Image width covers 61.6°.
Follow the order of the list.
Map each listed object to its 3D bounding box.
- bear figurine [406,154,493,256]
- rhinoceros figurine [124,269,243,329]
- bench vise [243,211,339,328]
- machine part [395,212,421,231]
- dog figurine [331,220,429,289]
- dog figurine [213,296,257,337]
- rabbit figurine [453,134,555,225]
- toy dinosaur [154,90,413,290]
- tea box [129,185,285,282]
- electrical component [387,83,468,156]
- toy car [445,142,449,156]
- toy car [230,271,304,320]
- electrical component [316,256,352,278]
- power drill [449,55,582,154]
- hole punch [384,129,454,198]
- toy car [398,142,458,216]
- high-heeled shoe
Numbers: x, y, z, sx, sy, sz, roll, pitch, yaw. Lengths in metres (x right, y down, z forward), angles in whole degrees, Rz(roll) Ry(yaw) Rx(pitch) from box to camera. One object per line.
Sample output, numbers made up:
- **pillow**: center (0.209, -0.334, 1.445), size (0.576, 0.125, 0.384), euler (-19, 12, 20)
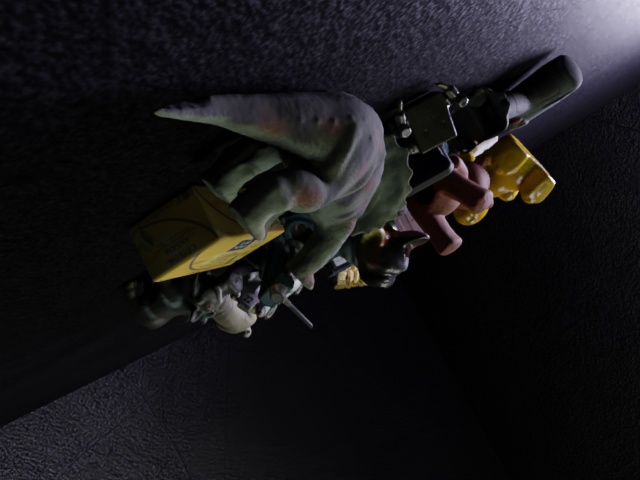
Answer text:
- **bear figurine**: center (0.220, -0.064, 0.828), size (0.196, 0.132, 0.120), euler (-5, 134, -47)
- **rhinoceros figurine**: center (-0.208, 0.080, 0.820), size (0.190, 0.112, 0.073), euler (-22, 174, 18)
- **bench vise**: center (-0.050, 0.020, 0.789), size (0.223, 0.128, 0.241), euler (-40, -160, 31)
- **machine part**: center (0.143, -0.025, 1.315), size (0.201, 0.087, 0.202), euler (-33, -160, -14)
- **dog figurine**: center (0.080, -0.024, 0.811), size (0.108, 0.191, 0.219), euler (11, 173, -17)
- **dog figurine**: center (-0.206, 0.142, 1.128), size (0.121, 0.172, 0.190), euler (-40, 180, 7)
- **rabbit figurine**: center (0.301, -0.107, 0.969), size (0.173, 0.122, 0.162), euler (-50, -151, 22)
- **toy dinosaur**: center (0.003, -0.071, 0.508), size (0.192, 0.131, 0.404), euler (-46, 168, -5)
- **tea box**: center (-0.123, -0.011, 0.624), size (0.098, 0.068, 0.169), euler (-30, 173, 20)
- **electrical component**: center (0.130, -0.147, 0.656), size (0.102, 0.078, 0.045), euler (-22, -162, -5)
- **toy car**: center (0.159, -0.111, 0.922), size (0.161, 0.103, 0.109), euler (-35, 171, 38)
- **toy car**: center (-0.083, 0.077, 0.943), size (0.056, 0.074, 0.202), euler (-65, 166, 24)
- **electrical component**: center (0.014, 0.006, 1.109), size (0.115, 0.134, 0.058), euler (-24, 172, -23)
- **power drill**: center (0.292, -0.202, 0.874), size (0.207, 0.086, 0.232), euler (-18, 172, -37)
- **hole punch**: center (0.112, -0.125, 0.750), size (0.142, 0.092, 0.116), euler (-32, -157, 16)
- **toy car**: center (0.203, -0.126, 1.079), size (0.202, 0.053, 0.089), euler (-40, 165, -23)
- **high-heeled shoe**: center (-0.211, 0.075, 1.008), size (0.249, 0.086, 0.145), euler (-24, -168, 34)
